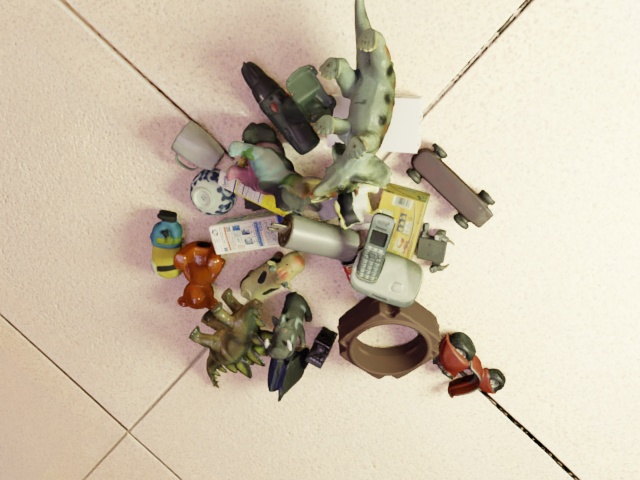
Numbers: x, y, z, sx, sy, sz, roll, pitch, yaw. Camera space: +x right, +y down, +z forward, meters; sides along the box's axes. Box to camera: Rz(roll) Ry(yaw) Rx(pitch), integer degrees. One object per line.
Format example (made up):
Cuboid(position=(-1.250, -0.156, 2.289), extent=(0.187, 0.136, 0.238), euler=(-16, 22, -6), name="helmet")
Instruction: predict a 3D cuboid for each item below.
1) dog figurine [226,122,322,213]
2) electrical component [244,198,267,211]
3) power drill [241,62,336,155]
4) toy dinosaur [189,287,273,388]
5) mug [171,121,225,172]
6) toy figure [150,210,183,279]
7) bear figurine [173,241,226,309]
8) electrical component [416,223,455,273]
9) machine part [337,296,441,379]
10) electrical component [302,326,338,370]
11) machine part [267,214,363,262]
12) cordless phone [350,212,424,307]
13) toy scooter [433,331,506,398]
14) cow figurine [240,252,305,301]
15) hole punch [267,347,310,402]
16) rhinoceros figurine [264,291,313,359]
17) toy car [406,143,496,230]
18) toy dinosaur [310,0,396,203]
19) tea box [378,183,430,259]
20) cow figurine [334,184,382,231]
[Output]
Cuboid(position=(-0.081, -0.146, 1.145), extent=(0.219, 0.191, 0.108), euler=(25, 133, 3), name="dog figurine")
Cuboid(position=(-0.158, -0.099, 1.276), extent=(0.094, 0.021, 0.063), euler=(7, 114, 16), name="electrical component")
Cuboid(position=(-0.066, -0.283, 1.087), extent=(0.232, 0.086, 0.207), euler=(55, 156, -14), name="power drill")
Cuboid(position=(-0.229, 0.264, 1.369), extent=(0.198, 0.105, 0.471), euler=(39, 138, -4), name="toy dinosaur")
Cuboid(position=(-0.285, -0.203, 1.248), extent=(0.107, 0.081, 0.109), euler=(34, 113, -7), name="mug")
Cuboid(position=(-0.388, 0.015, 1.372), extent=(0.089, 0.082, 0.180), euler=(19, 114, 14), name="toy figure")
Cuboid(position=(-0.309, 0.105, 1.355), extent=(0.120, 0.132, 0.195), euler=(10, 109, -6), name="bear figurine")
Cuboid(position=(0.250, 0.020, 1.169), extent=(0.078, 0.045, 0.102), euler=(16, 115, 11), name="electrical component")
Cuboid(position=(0.155, 0.220, 1.224), extent=(0.201, 0.087, 0.201), euler=(36, 120, -23), name="machine part")
Cuboid(position=(-0.004, 0.284, 1.349), extent=(0.048, 0.075, 0.119), euler=(26, 113, 9), name="electrical component")
Cuboid(position=(-0.002, -0.004, 1.179), extent=(0.243, 0.079, 0.079), euler=(13, 122, -28), name="machine part")
Cuboid(position=(0.150, 0.036, 1.107), extent=(0.147, 0.089, 0.184), euler=(20, 121, 11), name="cordless phone")
Cuboid(position=(0.324, 0.302, 1.243), extent=(0.184, 0.075, 0.135), euler=(45, 119, -8), name="toy scooter")
Cuboid(position=(-0.115, 0.086, 1.279), extent=(0.195, 0.127, 0.085), euler=(-32, 101, 30), name="cow figurine")
Cuboid(position=(-0.097, 0.323, 1.380), extent=(0.092, 0.116, 0.142), euler=(26, 117, 17), name="hole punch")
Cuboid(position=(-0.072, 0.208, 1.283), extent=(0.073, 0.190, 0.111), euler=(6, 132, 14), name="rhinoceros figurine")
Cuboid(position=(0.270, -0.109, 1.105), extent=(0.202, 0.053, 0.089), euler=(43, 108, 3), name="toy car")
Cuboid(position=(0.085, -0.253, 0.995), extent=(0.131, 0.192, 0.404), euler=(16, 96, 24), name="toy dinosaur")
Cuboid(position=(0.168, -0.027, 1.165), extent=(0.098, 0.068, 0.169), euler=(19, 118, 12), name="tea box")
Cuboid(position=(0.071, -0.104, 1.130), extent=(0.098, 0.068, 0.167), euler=(-2, 76, -17), name="cow figurine")
